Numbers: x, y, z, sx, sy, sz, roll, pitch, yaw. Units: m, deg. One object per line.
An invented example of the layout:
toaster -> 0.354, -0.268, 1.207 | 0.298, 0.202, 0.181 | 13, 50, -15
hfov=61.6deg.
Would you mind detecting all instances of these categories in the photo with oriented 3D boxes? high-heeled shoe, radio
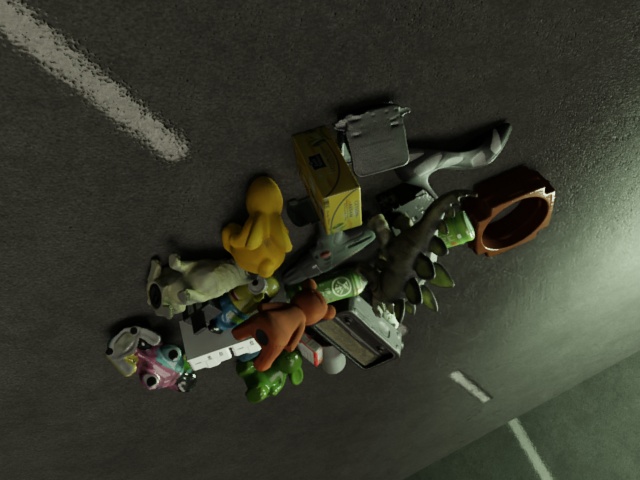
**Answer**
high-heeled shoe -> 0.258, -0.190, 1.065 | 0.249, 0.086, 0.145 | -43, 110, -5
radio -> 0.097, 0.230, 1.355 | 0.131, 0.073, 0.229 | -28, 123, 33

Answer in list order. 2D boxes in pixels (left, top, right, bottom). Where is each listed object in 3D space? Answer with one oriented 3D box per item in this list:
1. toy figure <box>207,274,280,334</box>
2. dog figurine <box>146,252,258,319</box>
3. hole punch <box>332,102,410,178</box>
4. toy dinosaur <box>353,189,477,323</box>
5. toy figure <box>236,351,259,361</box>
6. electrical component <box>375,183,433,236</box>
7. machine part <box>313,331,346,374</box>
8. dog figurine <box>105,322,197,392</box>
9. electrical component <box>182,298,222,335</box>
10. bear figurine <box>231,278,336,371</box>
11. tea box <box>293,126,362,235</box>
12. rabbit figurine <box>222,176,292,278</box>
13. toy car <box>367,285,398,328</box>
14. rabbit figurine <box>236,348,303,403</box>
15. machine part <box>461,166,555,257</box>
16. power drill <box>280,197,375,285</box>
toy figure -> -0.171, 0.132, 1.176 | 0.180, 0.082, 0.089 | -43, 165, 10
dog figurine -> -0.235, 0.085, 1.088 | 0.172, 0.121, 0.190 | -15, 173, 42
hole punch -> 0.089, -0.183, 0.961 | 0.142, 0.092, 0.115 | -14, 111, -9
toy dinosaur -> 0.178, 0.037, 1.062 | 0.105, 0.199, 0.470 | -16, 145, -24
toy figure -> -0.145, 0.244, 1.337 | 0.154, 0.064, 0.057 | -38, 102, 10
electrical component -> 0.194, -0.066, 1.160 | 0.115, 0.058, 0.134 | -27, 141, 7
machine part -> 0.027, 0.298, 1.476 | 0.079, 0.079, 0.243 | -19, 140, -7
dog figurine -> -0.371, 0.275, 1.219 | 0.108, 0.192, 0.219 | -57, 174, -17
electrical component -> -0.247, 0.148, 1.124 | 0.075, 0.119, 0.047 | -37, 140, 11
bear figurine -> -0.071, 0.173, 1.159 | 0.196, 0.120, 0.132 | -29, 167, -49
tea box -> 0.012, -0.104, 0.928 | 0.068, 0.170, 0.098 | -17, 143, -8
rabbit figurine -> -0.113, -0.028, 0.989 | 0.122, 0.162, 0.173 | 4, 117, -15
toy car -> 0.168, 0.171, 1.405 | 0.056, 0.074, 0.201 | -20, 142, 0
rabbit figurine -> -0.108, 0.349, 1.427 | 0.170, 0.121, 0.159 | -36, 147, 18
machine part -> 0.437, -0.065, 1.267 | 0.201, 0.087, 0.201 | -23, 140, -3
power drill -> -0.002, -0.003, 1.111 | 0.232, 0.086, 0.207 | -26, 138, -1
